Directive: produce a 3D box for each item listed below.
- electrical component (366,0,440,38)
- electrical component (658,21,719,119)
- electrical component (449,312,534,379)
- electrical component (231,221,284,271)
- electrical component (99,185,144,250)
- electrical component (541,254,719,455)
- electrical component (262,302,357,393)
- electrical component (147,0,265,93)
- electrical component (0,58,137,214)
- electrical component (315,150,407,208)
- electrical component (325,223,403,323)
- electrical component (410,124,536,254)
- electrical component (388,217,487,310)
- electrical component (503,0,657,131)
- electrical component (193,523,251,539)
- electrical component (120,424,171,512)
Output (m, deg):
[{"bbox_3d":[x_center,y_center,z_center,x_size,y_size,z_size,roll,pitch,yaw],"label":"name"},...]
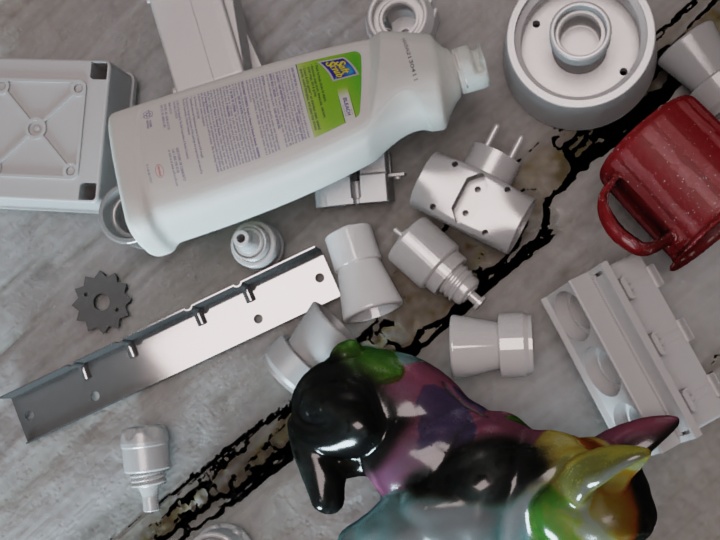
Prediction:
[{"bbox_3d":[0.031,-0.172,0.765,0.048,0.055,0.066,16,88,12],"label":"electrical component"},{"bbox_3d":[0.236,-0.133,0.728,0.045,0.045,0.055,-36,80,6],"label":"electrical component"},{"bbox_3d":[0.091,0.052,0.738,0.055,0.045,0.045,-3,84,10],"label":"electrical component"},{"bbox_3d":[-0.076,-0.018,0.767,0.035,0.061,0.035,-1,84,10],"label":"electrical component"},{"bbox_3d":[-0.160,-0.038,0.788,0.045,0.055,0.045,-1,84,11],"label":"electrical component"},{"bbox_3d":[0.181,0.056,0.708,0.063,0.078,0.121,-23,80,-22],"label":"electrical component"},{"bbox_3d":[-0.036,0.057,0.761,0.055,0.045,0.045,-45,79,5],"label":"electrical component"},{"bbox_3d":[-0.106,-0.157,0.786,0.061,0.062,0.096,-18,82,8],"label":"electrical component"},{"bbox_3d":[-0.230,-0.100,0.807,0.109,0.056,0.108,3,85,11],"label":"electrical component"},{"bbox_3d":[-0.001,-0.075,0.768,0.066,0.048,0.055,-4,92,10],"label":"electrical component"},{"bbox_3d":[0.000,0.000,0.763,0.044,0.044,0.065,-20,76,8],"label":"electrical component"},{"bbox_3d":[0.087,-0.063,0.750,0.077,0.043,0.079,27,90,12],"label":"electrical component"},{"bbox_3d":[0.056,-0.002,0.752,0.078,0.040,0.040,42,93,11],"label":"electrical component"},{"bbox_3d":[0.151,-0.155,0.738,0.108,0.060,0.108,-1,85,11],"label":"electrical component"},{"bbox_3d":[-0.103,0.204,0.751,0.048,0.062,0.048,-1,84,10],"label":"electrical component"},{"bbox_3d":[-0.154,0.144,0.781,0.035,0.035,0.061,-7,86,10],"label":"electrical component"}]
